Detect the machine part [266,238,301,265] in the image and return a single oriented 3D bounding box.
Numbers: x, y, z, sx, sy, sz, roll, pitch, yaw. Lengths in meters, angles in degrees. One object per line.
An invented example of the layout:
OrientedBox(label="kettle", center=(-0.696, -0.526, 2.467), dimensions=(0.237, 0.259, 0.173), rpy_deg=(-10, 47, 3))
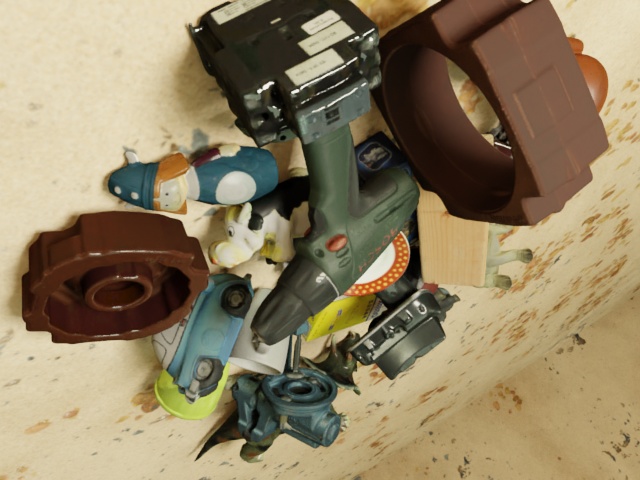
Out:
OrientedBox(label="machine part", center=(-0.001, -0.002, 0.709), dimensions=(0.139, 0.039, 0.084), rpy_deg=(-7, 134, -37))

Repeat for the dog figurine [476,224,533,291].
OrientedBox(label="dog figurine", center=(0.254, 0.031, 0.970), dimensions=(0.190, 0.121, 0.172), rpy_deg=(-1, 135, -23))

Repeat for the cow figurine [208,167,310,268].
OrientedBox(label="cow figurine", center=(-0.046, -0.026, 0.590), dimensions=(0.167, 0.068, 0.098), rpy_deg=(-14, 103, -32))

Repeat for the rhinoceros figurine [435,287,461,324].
OrientedBox(label="rhinoceros figurine", center=(0.216, 0.126, 1.070), dimensions=(0.112, 0.073, 0.190), rpy_deg=(-44, 149, 12))

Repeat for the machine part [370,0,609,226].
OrientedBox(label="machine part", center=(0.143, -0.119, 0.493), dimensions=(0.087, 0.200, 0.201), rpy_deg=(-35, -165, -13))

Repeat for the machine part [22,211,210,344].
OrientedBox(label="machine part", center=(-0.201, 0.040, 0.532), dimensions=(0.179, 0.056, 0.179), rpy_deg=(-17, 150, -11))

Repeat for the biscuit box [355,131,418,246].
OrientedBox(label="biscuit box", center=(0.084, -0.050, 0.700), dimensions=(0.059, 0.063, 0.202), rpy_deg=(-34, 150, -4))

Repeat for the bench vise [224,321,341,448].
OrientedBox(label="bench vise", center=(-0.059, 0.214, 0.859), dimensions=(0.129, 0.224, 0.240), rpy_deg=(-9, 111, -44))

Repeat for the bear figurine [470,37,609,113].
OrientedBox(label="bear figurine", center=(0.229, -0.188, 0.621), dimensions=(0.196, 0.120, 0.132), rpy_deg=(14, 173, -22))

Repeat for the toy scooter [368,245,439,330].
OrientedBox(label="toy scooter", center=(0.158, 0.093, 0.890), dimensions=(0.135, 0.075, 0.183), rpy_deg=(2, 116, -39))

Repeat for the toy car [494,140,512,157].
OrientedBox(label="toy car", center=(0.223, -0.071, 0.786), dimensions=(0.089, 0.053, 0.202), rpy_deg=(19, 139, 0))

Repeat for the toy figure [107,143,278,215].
OrientedBox(label="toy figure", center=(-0.115, -0.057, 0.503), dimensions=(0.154, 0.058, 0.064), rpy_deg=(-13, 105, -30))

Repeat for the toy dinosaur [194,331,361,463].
OrientedBox(label="toy dinosaur", center=(-0.074, 0.318, 1.022), dimensions=(0.405, 0.131, 0.191), rpy_deg=(-25, 136, -9))

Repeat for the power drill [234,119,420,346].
OrientedBox(label="power drill", center=(-0.004, -0.032, 0.511), dimensions=(0.232, 0.086, 0.207), rpy_deg=(-38, 123, -22))

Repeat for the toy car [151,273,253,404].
OrientedBox(label="toy car", center=(-0.147, 0.105, 0.644), dimensions=(0.109, 0.103, 0.161), rpy_deg=(120, -8, -64))

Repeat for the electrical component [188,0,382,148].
OrientedBox(label="electrical component", center=(-0.021, -0.134, 0.406), dimensions=(0.115, 0.134, 0.058), rpy_deg=(-29, 149, -6))

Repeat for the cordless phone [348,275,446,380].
OrientedBox(label="cordless phone", center=(0.078, 0.100, 0.773), dimensions=(0.146, 0.089, 0.184), rpy_deg=(-42, 115, 15))

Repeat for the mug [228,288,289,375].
OrientedBox(label="mug", center=(-0.077, 0.118, 0.727), dimensions=(0.081, 0.107, 0.109), rpy_deg=(15, 154, -4))
